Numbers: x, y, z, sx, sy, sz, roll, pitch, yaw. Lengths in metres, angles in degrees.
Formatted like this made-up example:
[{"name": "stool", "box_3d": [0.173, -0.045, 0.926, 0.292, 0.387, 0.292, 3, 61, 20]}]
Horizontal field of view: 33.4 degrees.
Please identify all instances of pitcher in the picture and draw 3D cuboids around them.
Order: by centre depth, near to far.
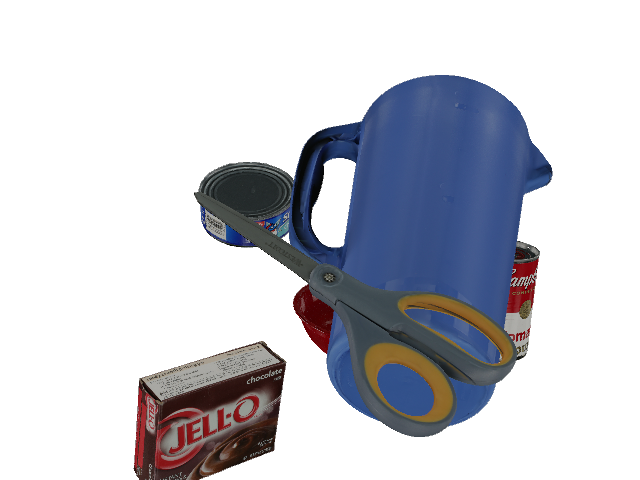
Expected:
[{"name": "pitcher", "box_3d": [0.065, 0.004, 0.749, 0.149, 0.242, 0.145, -26, -57, 34]}]

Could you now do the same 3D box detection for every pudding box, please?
[{"name": "pudding box", "box_3d": [-0.084, 0.133, 0.812, 0.113, 0.090, 0.039, -16, 39, -36]}]

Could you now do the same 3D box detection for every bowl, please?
[{"name": "bowl", "box_3d": [0.046, 0.102, 1.279, 0.162, 0.055, 0.162, 4, 25, -2]}]

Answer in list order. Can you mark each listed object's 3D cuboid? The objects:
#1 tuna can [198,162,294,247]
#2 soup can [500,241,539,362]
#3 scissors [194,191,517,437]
[{"name": "tuna can", "box_3d": [-0.064, -0.032, 0.940, 0.086, 0.034, 0.086, 1, 38, -1]}, {"name": "soup can", "box_3d": [0.168, 0.056, 1.011, 0.068, 0.102, 0.068, 3, 17, -1]}, {"name": "scissors", "box_3d": [0.003, 0.039, 0.567, 0.202, 0.096, 0.016, 21, -41, 10]}]
